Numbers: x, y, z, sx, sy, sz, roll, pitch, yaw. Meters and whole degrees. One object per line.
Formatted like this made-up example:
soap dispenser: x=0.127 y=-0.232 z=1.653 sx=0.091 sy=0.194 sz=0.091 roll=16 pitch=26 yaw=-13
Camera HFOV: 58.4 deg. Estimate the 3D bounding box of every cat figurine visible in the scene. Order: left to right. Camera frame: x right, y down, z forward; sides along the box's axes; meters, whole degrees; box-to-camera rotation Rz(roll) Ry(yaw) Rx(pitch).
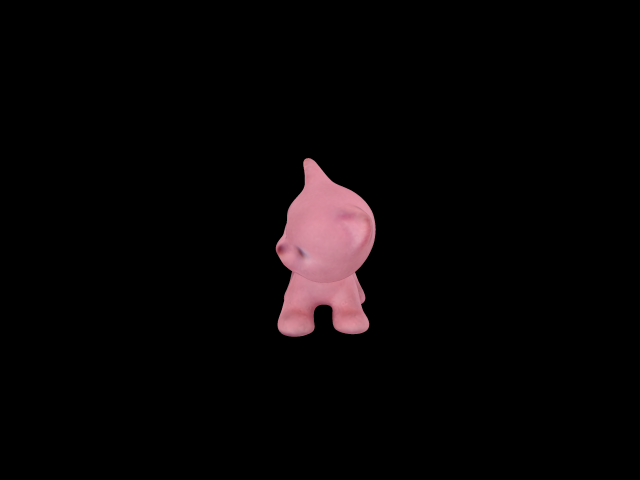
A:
cat figurine: x=0.004 y=0.001 z=0.400 sx=0.067 sy=0.118 sz=0.128 roll=0 pitch=11 yaw=-2
